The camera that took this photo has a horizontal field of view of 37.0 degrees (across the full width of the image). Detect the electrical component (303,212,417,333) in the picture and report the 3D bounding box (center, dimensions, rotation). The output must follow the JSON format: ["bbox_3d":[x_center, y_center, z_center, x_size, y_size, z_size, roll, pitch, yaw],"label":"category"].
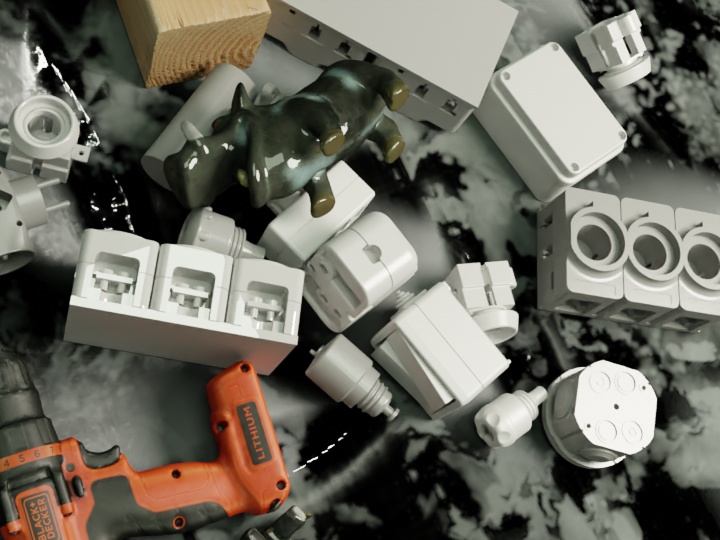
[{"bbox_3d":[0.000,0.000,0.791,0.059,0.095,0.053,-36,85,-25],"label":"electrical component"}]

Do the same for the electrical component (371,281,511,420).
[{"bbox_3d":[0.052,0.059,0.806,0.061,0.061,0.096,-37,86,-26],"label":"electrical component"}]

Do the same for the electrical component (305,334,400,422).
[{"bbox_3d":[-0.004,0.082,0.791,0.078,0.040,0.040,41,64,-1],"label":"electrical component"}]

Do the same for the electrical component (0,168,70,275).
[{"bbox_3d":[-0.246,-0.044,0.756,0.079,0.043,0.077,-21,79,-24],"label":"electrical component"}]

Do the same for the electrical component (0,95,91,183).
[{"bbox_3d":[-0.228,-0.095,0.773,0.066,0.055,0.048,14,67,-13],"label":"electrical component"}]

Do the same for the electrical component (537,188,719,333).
[{"bbox_3d":[0.228,-0.007,0.887,0.150,0.061,0.089,9,69,-15],"label":"electrical component"}]

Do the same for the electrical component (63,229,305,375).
[{"bbox_3d":[-0.123,0.021,0.747,0.150,0.089,0.061,11,68,-14],"label":"electrical component"}]

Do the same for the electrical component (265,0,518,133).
[{"bbox_3d":[0.023,-0.205,0.892,0.186,0.060,0.105,27,65,-7],"label":"electrical component"}]

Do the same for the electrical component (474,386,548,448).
[{"bbox_3d":[0.119,0.109,0.825,0.061,0.035,0.035,-31,83,-27],"label":"electrical component"}]

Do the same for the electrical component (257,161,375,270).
[{"bbox_3d":[-0.047,-0.051,0.821,0.076,0.047,0.083,45,64,2],"label":"electrical component"}]

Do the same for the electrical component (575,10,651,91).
[{"bbox_3d":[0.228,-0.194,0.957,0.048,0.066,0.055,-32,103,-25],"label":"electrical component"}]

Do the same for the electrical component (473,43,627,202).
[{"bbox_3d":[0.160,-0.126,0.910,0.078,0.057,0.113,-33,84,-25],"label":"electrical component"}]

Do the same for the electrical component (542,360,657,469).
[{"bbox_3d":[0.187,0.111,0.837,0.080,0.051,0.080,6,69,-16],"label":"electrical component"}]

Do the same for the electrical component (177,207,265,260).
[{"bbox_3d":[-0.102,-0.018,0.794,0.062,0.048,0.048,20,66,-18],"label":"electrical component"}]

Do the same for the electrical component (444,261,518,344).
[{"bbox_3d":[0.096,0.027,0.842,0.066,0.048,0.055,-4,65,-19],"label":"electrical component"}]
